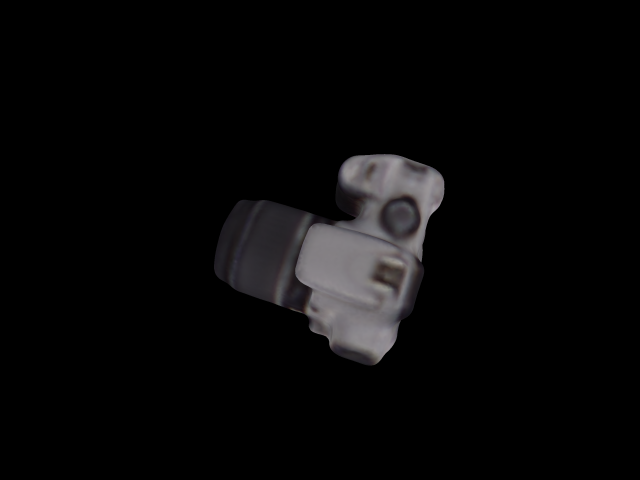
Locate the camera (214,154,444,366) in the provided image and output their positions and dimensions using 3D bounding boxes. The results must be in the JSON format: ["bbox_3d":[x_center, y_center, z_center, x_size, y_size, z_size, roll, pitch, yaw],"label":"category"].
[{"bbox_3d":[0.004,0.001,0.400,0.136,0.101,0.143,18,79,4],"label":"camera"}]
